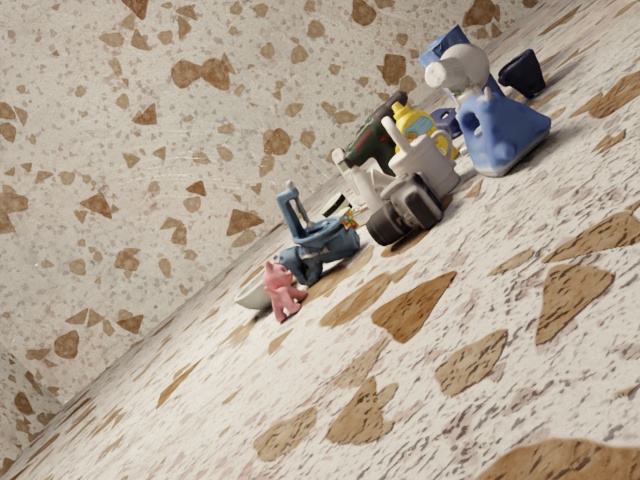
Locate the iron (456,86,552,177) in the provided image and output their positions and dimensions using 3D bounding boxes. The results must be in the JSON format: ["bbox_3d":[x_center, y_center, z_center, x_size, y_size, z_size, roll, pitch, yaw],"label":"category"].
[{"bbox_3d":[0.298,-0.202,1.031,0.118,0.141,0.258,-41,9,-1],"label":"iron"}]

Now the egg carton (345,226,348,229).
[{"bbox_3d":[0.013,0.005,1.455,0.107,0.069,0.150,-44,9,-23],"label":"egg carton"}]

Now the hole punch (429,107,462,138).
[{"bbox_3d":[0.360,-0.335,1.609,0.109,0.091,0.101,-46,10,-34],"label":"hole punch"}]

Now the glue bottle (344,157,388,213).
[{"bbox_3d":[0.113,-0.125,1.335,0.037,0.173,0.078,-33,11,39],"label":"glue bottle"}]

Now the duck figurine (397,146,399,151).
[{"bbox_3d":[0.249,-0.262,1.740,0.077,0.086,0.105,-32,12,45],"label":"duck figurine"}]

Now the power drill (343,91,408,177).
[{"bbox_3d":[0.182,-0.231,1.456,0.229,0.208,0.076,-37,9,20],"label":"power drill"}]

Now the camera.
[{"bbox_3d":[0.151,-0.061,1.086,0.136,0.101,0.143,-37,9,20],"label":"camera"}]

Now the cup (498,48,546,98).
[{"bbox_3d":[0.464,-0.368,1.313,0.118,0.095,0.091,-44,9,-23],"label":"cup"}]

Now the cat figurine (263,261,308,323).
[{"bbox_3d":[-0.092,0.102,1.255,0.067,0.118,0.128,-37,9,19],"label":"cat figurine"}]

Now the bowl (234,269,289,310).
[{"bbox_3d":[-0.134,0.126,1.464,0.167,0.075,0.167,-39,9,8],"label":"bowl"}]

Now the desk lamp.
[{"bbox_3d":[0.334,-0.336,1.311,0.117,0.213,0.203,-32,12,42],"label":"desk lamp"}]

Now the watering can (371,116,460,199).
[{"bbox_3d":[0.183,-0.166,1.168,0.173,0.194,0.101,-42,9,-8],"label":"watering can"}]

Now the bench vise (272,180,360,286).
[{"bbox_3d":[-0.046,-0.012,1.292,0.207,0.220,0.121,-39,9,8],"label":"bench vise"}]

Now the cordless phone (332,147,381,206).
[{"bbox_3d":[0.119,-0.199,1.646,0.147,0.185,0.094,-31,13,47],"label":"cordless phone"}]
